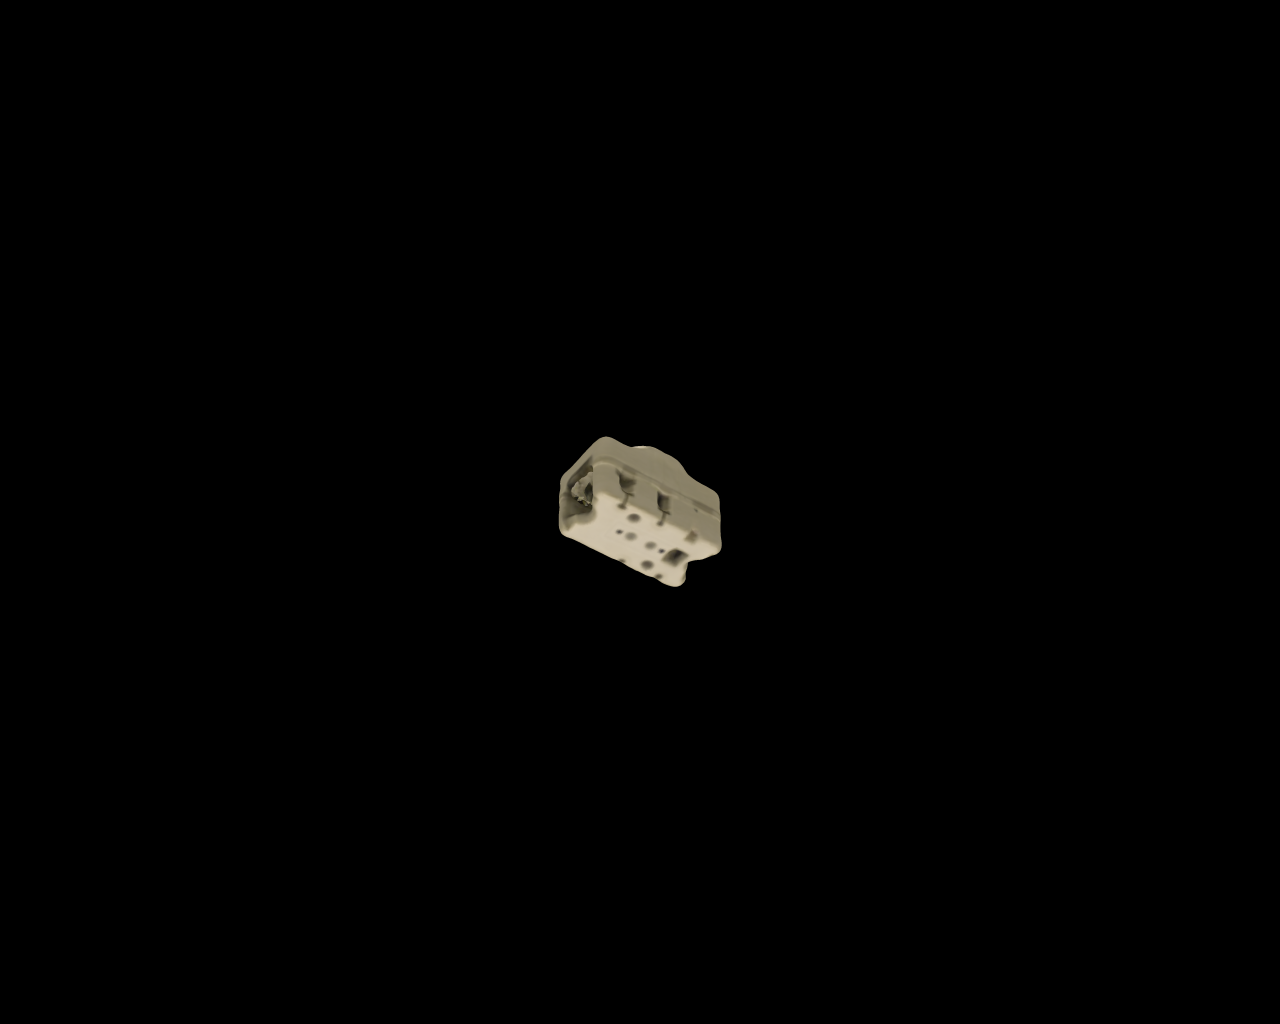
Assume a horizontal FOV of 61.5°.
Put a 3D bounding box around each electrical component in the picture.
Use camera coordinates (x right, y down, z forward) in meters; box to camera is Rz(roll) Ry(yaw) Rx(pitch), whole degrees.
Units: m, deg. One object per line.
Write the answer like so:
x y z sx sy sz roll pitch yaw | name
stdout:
0.001 -0.003 0.650 0.089 0.056 0.050 26 -49 -25 | electrical component
